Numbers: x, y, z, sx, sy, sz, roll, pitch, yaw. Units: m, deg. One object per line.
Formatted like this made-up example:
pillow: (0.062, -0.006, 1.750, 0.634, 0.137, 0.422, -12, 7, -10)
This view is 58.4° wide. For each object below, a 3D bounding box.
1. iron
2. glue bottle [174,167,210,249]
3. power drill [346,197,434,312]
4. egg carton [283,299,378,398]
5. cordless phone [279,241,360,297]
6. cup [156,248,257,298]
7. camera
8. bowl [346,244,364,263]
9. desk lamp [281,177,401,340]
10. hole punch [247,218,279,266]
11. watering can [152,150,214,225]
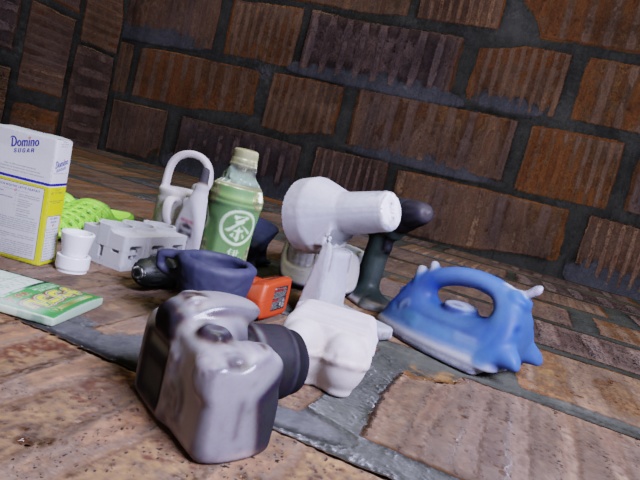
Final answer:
iron: (0.202, 0.100, 0.850, 0.257, 0.141, 0.119, 20, 9, 40)
glue bottle: (-0.218, -0.042, 1.005, 0.077, 0.173, 0.037, 18, 8, 30)
power drill: (0.116, 0.020, 1.038, 0.076, 0.208, 0.229, 11, 8, -23)
egg carton: (0.009, 0.116, 0.641, 0.107, 0.069, 0.150, 15, 7, 8)
cordless phone: (0.010, 0.004, 1.048, 0.148, 0.185, 0.094, 13, 7, -9)
cup: (-0.139, 0.063, 0.658, 0.117, 0.095, 0.092, 15, 7, 4)
camera: (-0.067, 0.101, 0.482, 0.137, 0.101, 0.142, 8, 9, -39)
bowl: (0.007, 0.040, 1.204, 0.167, 0.075, 0.167, 14, 7, -2)
desk lamp: (0.032, 0.018, 0.862, 0.202, 0.213, 0.118, 20, 9, 39)
hole punch: (-0.149, 0.000, 1.149, 0.108, 0.091, 0.101, 17, 8, 25)
watering can: (-0.261, -0.076, 1.098, 0.101, 0.194, 0.172, 12, 7, -18)
